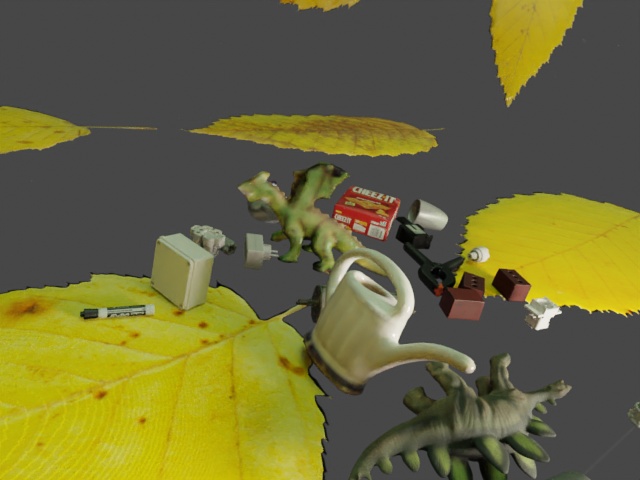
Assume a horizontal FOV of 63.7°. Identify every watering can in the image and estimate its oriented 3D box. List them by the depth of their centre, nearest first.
[{"bbox_3d":[0.085,0.155,0.831,0.103,0.222,0.354,20,18,-34],"label":"watering can"}]

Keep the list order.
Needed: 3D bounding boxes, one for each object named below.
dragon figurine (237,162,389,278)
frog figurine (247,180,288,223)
[{"bbox_3d":[0.004,-0.061,1.218,0.410,0.239,0.124,12,19,2],"label":"dragon figurine"},{"bbox_3d":[-0.106,-0.076,1.346,0.161,0.123,0.136,44,-5,14],"label":"frog figurine"}]
